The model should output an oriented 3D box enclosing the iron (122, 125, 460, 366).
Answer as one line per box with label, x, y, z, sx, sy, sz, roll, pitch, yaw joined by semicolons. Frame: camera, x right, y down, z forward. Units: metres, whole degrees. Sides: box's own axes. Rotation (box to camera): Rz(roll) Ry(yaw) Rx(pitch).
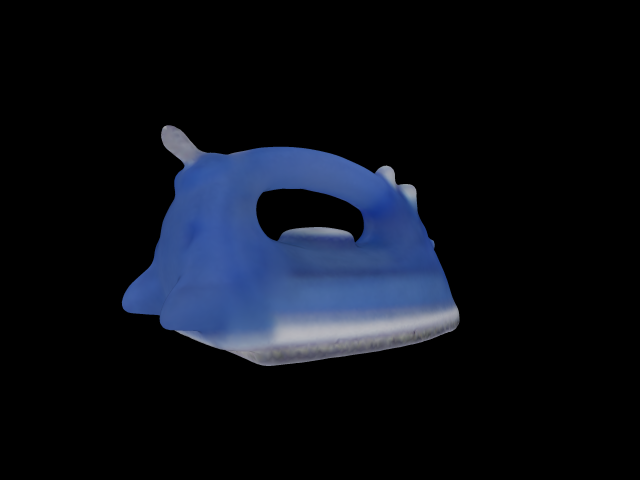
iron;0.004;0.001;0.400;0.259;0.141;0.118;-1;2;-34
